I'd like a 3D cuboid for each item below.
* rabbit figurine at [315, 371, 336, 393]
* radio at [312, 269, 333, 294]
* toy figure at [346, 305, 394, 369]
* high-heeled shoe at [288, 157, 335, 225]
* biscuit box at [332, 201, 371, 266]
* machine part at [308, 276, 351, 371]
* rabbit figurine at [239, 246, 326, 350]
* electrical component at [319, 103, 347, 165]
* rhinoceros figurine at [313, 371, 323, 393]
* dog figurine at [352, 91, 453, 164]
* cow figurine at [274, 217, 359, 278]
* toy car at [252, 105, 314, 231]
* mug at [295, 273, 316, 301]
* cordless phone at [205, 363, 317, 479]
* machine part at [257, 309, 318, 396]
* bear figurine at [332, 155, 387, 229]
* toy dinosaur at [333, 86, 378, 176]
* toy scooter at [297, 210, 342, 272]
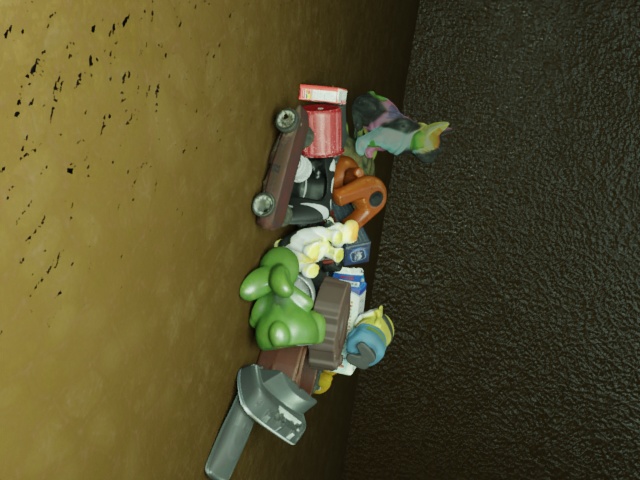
[{"bbox_3d":[0.019,0.351,1.472,0.173,0.122,0.162,-64,169,12],"label":"rabbit figurine"},{"bbox_3d":[-0.011,0.149,1.254,0.131,0.073,0.229,26,72,-77],"label":"radio"},{"bbox_3d":[0.102,0.206,1.100,0.089,0.082,0.180,65,18,-11],"label":"toy figure"},{"bbox_3d":[-0.021,-0.115,0.999,0.249,0.086,0.145,-50,140,-70],"label":"high-heeled shoe"},{"bbox_3d":[0.058,-0.031,1.252,0.203,0.063,0.059,-111,-164,-46],"label":"biscuit box"},{"bbox_3d":[0.022,0.160,1.032,0.179,0.056,0.179,7,90,-79],"label":"machine part"},{"bbox_3d":[-0.073,0.091,0.881,0.159,0.121,0.170,35,46,-70],"label":"rabbit figurine"},{"bbox_3d":[0.023,-0.238,1.155,0.114,0.058,0.134,86,18,-55],"label":"electrical component"},{"bbox_3d":[-0.014,0.291,1.356,0.112,0.073,0.190,86,19,-61],"label":"rhinoceros figurine"},{"bbox_3d":[0.196,-0.268,1.263,0.108,0.219,0.191,8,76,-70],"label":"dog figurine"},{"bbox_3d":[-0.003,0.002,1.000,0.167,0.098,0.068,-29,129,-45],"label":"cow figurine"},{"bbox_3d":[-0.060,-0.114,0.850,0.089,0.053,0.202,23,80,-68],"label":"toy car"},{"bbox_3d":[-0.052,0.087,1.018,0.109,0.081,0.107,62,7,0],"label":"mug"},{"bbox_3d":[-0.097,0.307,0.857,0.146,0.089,0.184,50,53,-35],"label":"cordless phone"},{"bbox_3d":[-0.057,0.246,1.066,0.200,0.087,0.201,82,19,-55],"label":"machine part"},{"bbox_3d":[0.056,-0.121,1.198,0.132,0.196,0.120,-33,131,-14],"label":"bear figurine"},{"bbox_3d":[0.084,-0.205,1.388,0.470,0.105,0.198,56,37,-67],"label":"toy dinosaur"},{"bbox_3d":[-0.002,-0.003,1.118,0.183,0.075,0.135,10,81,-61],"label":"toy scooter"}]
